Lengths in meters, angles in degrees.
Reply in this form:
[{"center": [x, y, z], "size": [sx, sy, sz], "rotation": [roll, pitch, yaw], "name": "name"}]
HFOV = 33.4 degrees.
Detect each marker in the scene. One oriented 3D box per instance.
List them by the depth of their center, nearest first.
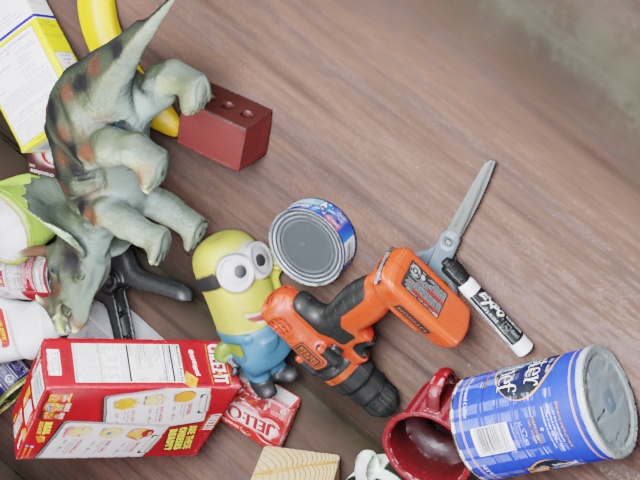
[{"center": [0.157, 0.062, 1.009], "size": [0.121, 0.020, 0.020], "rotation": [47, 129, -11], "name": "marker"}]

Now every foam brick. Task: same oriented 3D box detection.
[{"center": [-0.094, -0.112, 1.054], "size": [0.078, 0.052, 0.051], "rotation": [25, 126, 17], "name": "foam brick"}]

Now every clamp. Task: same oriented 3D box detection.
[{"center": [-0.219, 0.045, 1.209], "size": [0.120, 0.039, 0.171], "rotation": [-38, 78, 14], "name": "clamp"}]

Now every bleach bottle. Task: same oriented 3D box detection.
[{"center": [-0.418, 0.104, 1.330], "size": [0.251, 0.068, 0.102], "rotation": [-7, 77, 17], "name": "bleach bottle"}]

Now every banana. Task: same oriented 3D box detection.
[{"center": [-0.201, -0.192, 1.084], "size": [0.070, 0.037, 0.198], "rotation": [-7, 111, 33], "name": "banana"}]

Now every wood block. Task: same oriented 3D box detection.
[{"center": [-0.028, 0.347, 1.220], "size": [0.091, 0.090, 0.206], "rotation": [5, 122, 11], "name": "wood block"}]

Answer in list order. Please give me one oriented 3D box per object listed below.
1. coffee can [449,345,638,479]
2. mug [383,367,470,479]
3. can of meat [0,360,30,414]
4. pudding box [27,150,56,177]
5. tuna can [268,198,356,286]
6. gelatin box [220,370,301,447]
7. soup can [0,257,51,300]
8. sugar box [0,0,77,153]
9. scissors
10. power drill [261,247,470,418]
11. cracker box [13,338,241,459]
[{"center": [0.207, 0.163, 0.991], "size": [0.141, 0.102, 0.103], "rotation": [-21, 103, 37], "name": "coffee can"}, {"center": [0.121, 0.180, 1.064], "size": [0.093, 0.081, 0.117], "rotation": [9, 119, 26], "name": "mug"}, {"center": [-0.432, 0.178, 1.408], "size": [0.084, 0.057, 0.102], "rotation": [48, 128, 3], "name": "can of meat"}, {"center": [-0.270, -0.107, 1.169], "size": [0.114, 0.039, 0.090], "rotation": [15, 121, 23], "name": "pudding box"}, {"center": [-0.007, 0.001, 1.075], "size": [0.086, 0.033, 0.086], "rotation": [14, 121, 24], "name": "tuna can"}, {"center": [-0.072, 0.191, 1.218], "size": [0.089, 0.030, 0.073], "rotation": [30, 126, 14], "name": "gelatin box"}, {"center": [-0.337, 0.038, 1.269], "size": [0.102, 0.068, 0.068], "rotation": [1, 115, 31], "name": "soup can"}, {"center": [-0.307, -0.188, 1.115], "size": [0.093, 0.048, 0.176], "rotation": [-29, 83, 23], "name": "sugar box"}, {"center": [0.105, 0.001, 1.019], "size": [0.096, 0.016, 0.202], "rotation": [19, 123, 20], "name": "scissors"}, {"center": [0.055, 0.095, 1.050], "size": [0.184, 0.057, 0.188], "rotation": [43, 135, -17], "name": "power drill"}, {"center": [-0.217, 0.176, 1.180], "size": [0.164, 0.213, 0.072], "rotation": [-57, 39, 45], "name": "cracker box"}]
